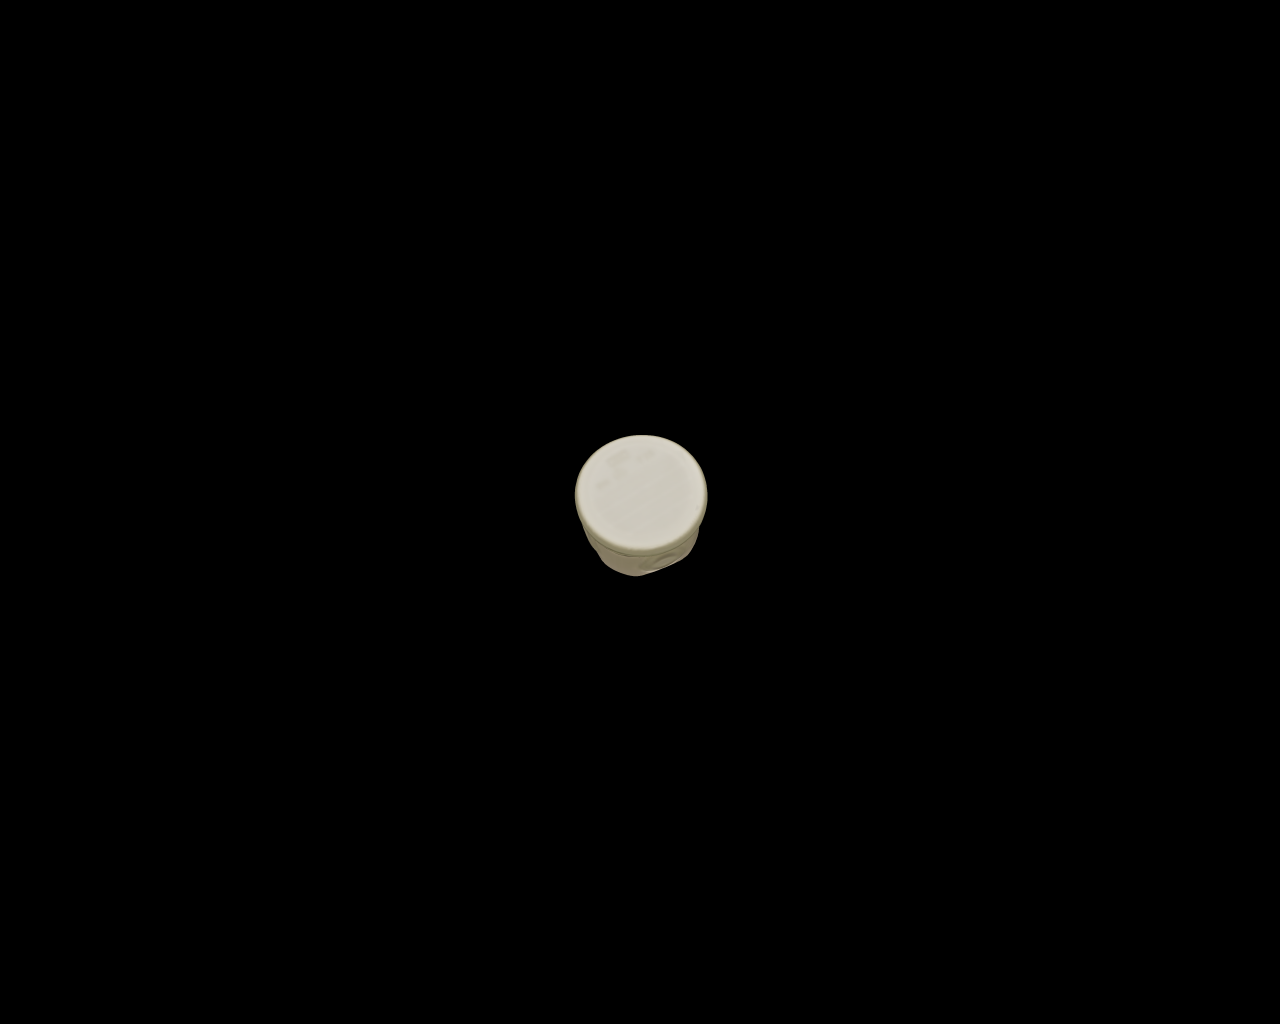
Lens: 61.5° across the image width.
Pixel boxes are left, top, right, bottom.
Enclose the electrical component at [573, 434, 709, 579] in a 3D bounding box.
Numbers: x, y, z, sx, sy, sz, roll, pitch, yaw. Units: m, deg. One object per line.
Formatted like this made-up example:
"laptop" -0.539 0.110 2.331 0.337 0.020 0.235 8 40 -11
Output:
"electrical component" 0.001 -0.003 0.650 0.080 0.080 0.051 0 -25 0
